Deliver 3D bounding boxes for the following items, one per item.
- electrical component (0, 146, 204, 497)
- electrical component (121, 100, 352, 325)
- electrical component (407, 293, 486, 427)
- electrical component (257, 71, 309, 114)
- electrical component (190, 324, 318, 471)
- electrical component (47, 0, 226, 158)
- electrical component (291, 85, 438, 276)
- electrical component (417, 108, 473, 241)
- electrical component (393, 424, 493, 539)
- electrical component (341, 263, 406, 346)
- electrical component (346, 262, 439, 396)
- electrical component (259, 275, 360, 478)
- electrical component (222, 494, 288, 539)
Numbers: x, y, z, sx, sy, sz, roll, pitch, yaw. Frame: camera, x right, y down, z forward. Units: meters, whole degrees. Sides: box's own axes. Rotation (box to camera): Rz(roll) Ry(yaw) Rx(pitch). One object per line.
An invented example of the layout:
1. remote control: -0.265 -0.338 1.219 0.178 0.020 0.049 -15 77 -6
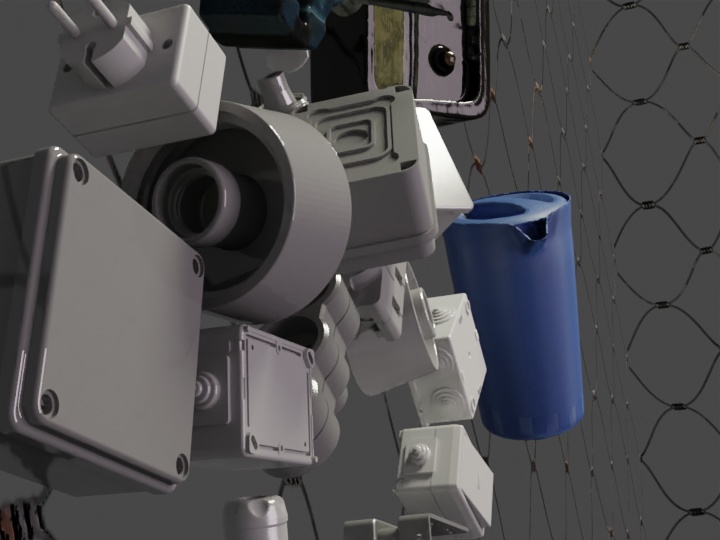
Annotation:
1. electrical component: -0.113 0.025 0.423 0.108 0.056 0.108 47 39 -58
2. electrical component: -0.065 -0.029 0.514 0.060 0.108 0.108 11 72 -63
3. electrical component: 0.075 0.077 0.948 0.099 0.048 0.099 -61 138 -59
4. electrical component: -0.047 -0.094 0.683 0.043 0.043 0.062 -64 139 -58
5. electrical component: -0.068 0.065 0.529 0.096 0.061 0.061 31 53 -65
6. electrical component: -0.107 -0.094 0.476 0.076 0.066 0.047 53 34 -53
7. electrical component: 0.001 -0.052 0.618 0.113 0.078 0.057 -90 167 -57
8. electrical component: 0.017 -0.064 0.733 0.100 0.048 0.099 -2 58 -37
9. electrical component: 0.068 0.169 0.871 0.096 0.061 0.061 63 26 -42
10. electrical component: 0.000 0.000 0.764 0.055 0.050 0.089 60 29 -49
11. electrical component: 0.023 0.042 0.829 0.099 0.064 0.099 -17 90 -82
12. electrical component: -0.031 0.067 0.646 0.138 0.052 0.073 -79 153 -45
13. electrical component: -0.054 0.152 0.571 0.035 0.035 0.061 9 75 -70
